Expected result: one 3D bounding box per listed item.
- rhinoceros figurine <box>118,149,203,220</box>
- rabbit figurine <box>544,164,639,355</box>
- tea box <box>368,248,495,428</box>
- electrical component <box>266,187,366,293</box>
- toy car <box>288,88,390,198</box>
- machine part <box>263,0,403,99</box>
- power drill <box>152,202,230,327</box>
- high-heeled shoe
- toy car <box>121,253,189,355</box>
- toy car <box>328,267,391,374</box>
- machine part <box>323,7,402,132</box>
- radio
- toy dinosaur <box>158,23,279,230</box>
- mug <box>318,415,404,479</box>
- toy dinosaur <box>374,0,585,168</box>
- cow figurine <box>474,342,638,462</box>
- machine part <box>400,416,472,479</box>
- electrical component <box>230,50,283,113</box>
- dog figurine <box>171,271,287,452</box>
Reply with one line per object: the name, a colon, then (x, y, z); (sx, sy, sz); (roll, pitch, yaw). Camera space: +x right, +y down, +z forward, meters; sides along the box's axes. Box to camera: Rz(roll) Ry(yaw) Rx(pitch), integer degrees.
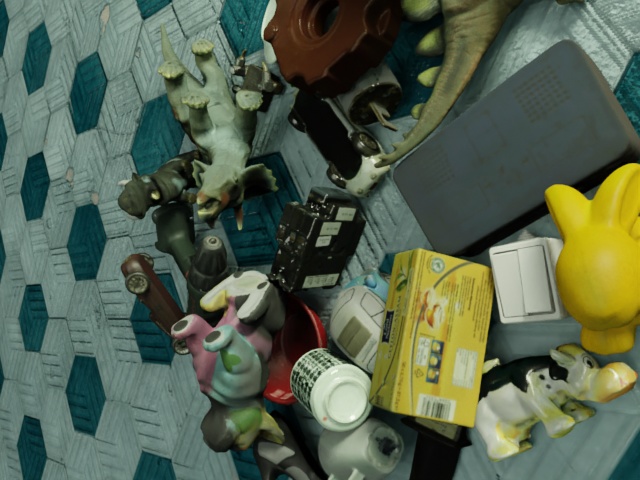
rhinoceros figurine: (-0.258, -0.095, 0.885); (0.112, 0.190, 0.073); (-1, 114, 15)
rabbit figurine: (0.254, 0.021, 0.451); (0.122, 0.173, 0.162); (-15, 84, 43)
tea box: (0.120, 0.103, 0.577); (0.068, 0.098, 0.169); (151, 134, -72)
electrical component: (-0.001, -0.002, 0.708); (0.058, 0.115, 0.134); (29, 106, 33)
toy car: (0.021, -0.145, 0.734); (0.073, 0.056, 0.202); (-51, 57, 31)
machine part: (0.011, -0.261, 0.637); (0.179, 0.056, 0.179); (-6, 81, 40)
power drill: (-0.202, 0.027, 0.869); (0.207, 0.086, 0.231); (47, 144, 34)
high-heeled shoe: (0.013, 0.309, 0.733); (0.249, 0.086, 0.145); (-6, 56, 25)
toy car: (-0.267, 0.111, 0.900); (0.053, 0.201, 0.089); (-28, 27, -4)
toy car: (0.065, 0.112, 0.655); (0.162, 0.103, 0.109); (50, 120, 34)
machine part: (0.038, -0.235, 0.700); (0.079, 0.079, 0.243); (-40, 60, 33)
radio: (0.200, -0.082, 0.568); (0.229, 0.073, 0.131); (-37, 66, 35)
toy dinosaur: (-0.174, -0.185, 0.859); (0.192, 0.131, 0.405); (94, 156, -44)
mug: (0.046, 0.258, 0.643); (0.081, 0.109, 0.107); (44, 147, 0)
toy dinosaur: (0.180, -0.291, 0.572); (0.199, 0.105, 0.471); (22, 92, 47)
cow figurine: (0.224, 0.149, 0.544); (0.167, 0.068, 0.098); (-45, 56, 29)
machine part: (0.132, 0.256, 0.637); (0.084, 0.039, 0.138); (11, 94, 32)
electrical component: (-0.104, -0.249, 0.850); (0.102, 0.045, 0.078); (45, 115, 33)
dog figurine: (-0.098, 0.174, 0.727); (0.109, 0.191, 0.219); (6, 126, 37)
